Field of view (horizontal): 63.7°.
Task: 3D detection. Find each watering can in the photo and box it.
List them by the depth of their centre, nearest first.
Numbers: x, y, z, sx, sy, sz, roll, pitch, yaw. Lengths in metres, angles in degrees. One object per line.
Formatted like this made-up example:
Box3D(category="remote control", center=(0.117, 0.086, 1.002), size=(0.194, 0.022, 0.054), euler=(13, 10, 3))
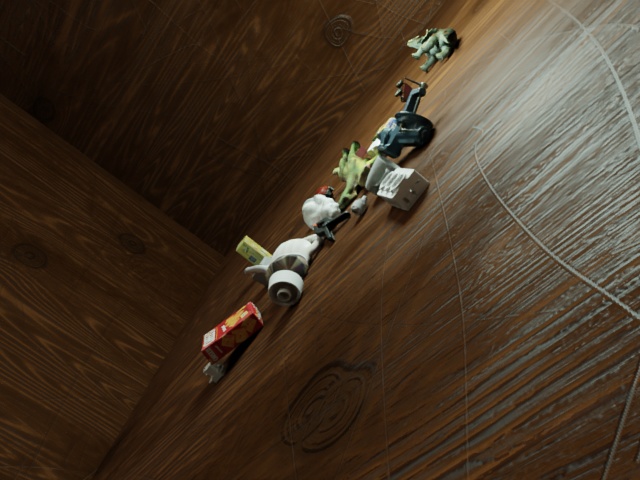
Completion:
Box3D(category="watering can", center=(-0.139, 0.085, 1.806), size=(0.345, 0.103, 0.228), euler=(-28, 17, 16))

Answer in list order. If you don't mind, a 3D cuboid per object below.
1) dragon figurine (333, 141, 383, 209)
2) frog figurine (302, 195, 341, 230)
Box3D(category="dragon figurine", center=(0.102, -0.222, 1.914), size=(0.247, 0.121, 0.406), euler=(-65, 15, -21))
Box3D(category="frog figurine", center=(0.006, -0.094, 1.858), size=(0.160, 0.123, 0.136), euler=(-150, 65, -70))
